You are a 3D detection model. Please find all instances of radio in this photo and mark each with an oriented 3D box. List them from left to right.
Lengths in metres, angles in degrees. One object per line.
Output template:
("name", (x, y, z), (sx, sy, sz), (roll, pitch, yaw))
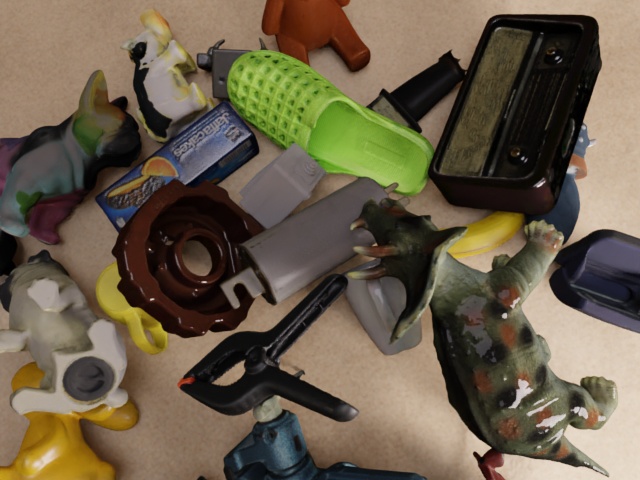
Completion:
("radio", (0.229, -0.146, 0.619), (0.131, 0.073, 0.229), (15, 77, 35))

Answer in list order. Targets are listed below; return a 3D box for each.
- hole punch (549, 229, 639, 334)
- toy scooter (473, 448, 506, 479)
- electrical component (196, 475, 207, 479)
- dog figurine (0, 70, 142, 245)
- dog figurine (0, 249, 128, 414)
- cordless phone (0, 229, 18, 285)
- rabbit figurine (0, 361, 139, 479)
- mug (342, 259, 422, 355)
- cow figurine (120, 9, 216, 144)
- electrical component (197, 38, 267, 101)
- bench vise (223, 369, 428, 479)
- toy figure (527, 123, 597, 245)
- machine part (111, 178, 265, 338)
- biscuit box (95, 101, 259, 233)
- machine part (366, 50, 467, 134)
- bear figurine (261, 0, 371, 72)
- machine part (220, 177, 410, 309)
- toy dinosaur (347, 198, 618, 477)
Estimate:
("hole punch", (0.320, 0.056, 0.586), (0.142, 0.115, 0.092), (17, 76, 4))
("toy scooter", (0.159, 0.290, 0.564), (0.184, 0.075, 0.135), (-19, 105, -2))
("electrical component", (-0.165, 0.319, 0.571), (0.058, 0.115, 0.134), (41, 85, 5))
("dog figurine", (-0.330, -0.112, 0.661), (0.192, 0.108, 0.219), (28, 80, 11))
("dog figurine", (-0.285, 0.100, 0.609), (0.121, 0.191, 0.172), (-31, 106, -11))
("cordless phone", (-0.466, -0.005, 0.663), (0.147, 0.088, 0.184), (-30, 76, -2))
("rabbit figurine", (-0.298, 0.211, 0.602), (0.162, 0.121, 0.173), (-20, 61, -3))
("mug", (0.077, 0.075, 0.607), (0.081, 0.109, 0.107), (-24, 91, 1))
("cow figurine", (-0.207, -0.210, 0.691), (0.098, 0.068, 0.167), (-29, 78, 7))
("electrical component", (-0.107, -0.222, 0.699), (0.102, 0.045, 0.078), (-2, 108, 6))
("bench vise", (0.020, 0.255, 0.546), (0.241, 0.129, 0.223), (-14, 86, 37))
("toy figure", (0.284, -0.071, 0.641), (0.058, 0.064, 0.154), (5, 72, 43))
("machine part", (-0.141, 0.021, 0.603), (0.179, 0.056, 0.179), (16, 65, -36))
("biscuit box", (-0.173, -0.083, 0.668), (0.203, 0.059, 0.063), (-38, 80, -4))
("machine part", (0.123, -0.181, 0.681), (0.139, 0.039, 0.084), (-42, 72, -2))
("bear figurine", (-0.011, -0.280, 0.625), (0.120, 0.196, 0.132), (-23, 81, -3))
("machine part", (-0.001, -0.002, 0.601), (0.243, 0.079, 0.079), (-30, 80, -18))
("toy dinosaur", (0.176, 0.123, 0.532), (0.192, 0.131, 0.404), (-30, 95, -22))
